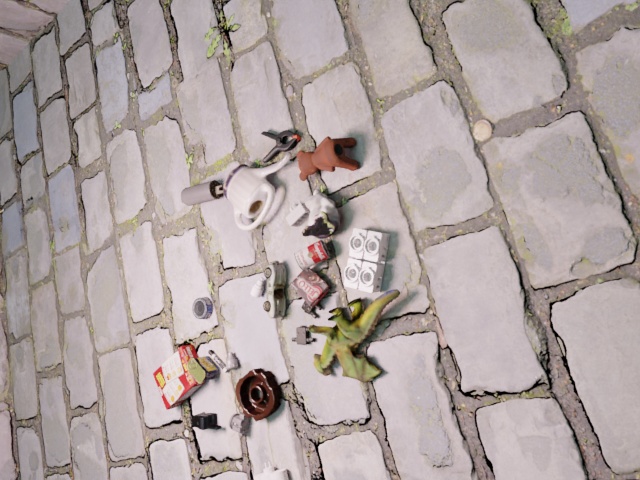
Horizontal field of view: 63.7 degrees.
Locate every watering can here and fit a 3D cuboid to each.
[{"bbox_3d":[-0.234,-0.205,1.880,0.227,0.104,0.344,39,108,32],"label":"watering can"}]

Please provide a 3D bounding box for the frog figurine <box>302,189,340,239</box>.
[{"bbox_3d":[0.005,-0.087,1.721,0.163,0.122,0.134,-87,15,-51],"label":"frog figurine"}]

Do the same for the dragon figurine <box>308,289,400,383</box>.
[{"bbox_3d":[0.117,0.321,1.608,0.406,0.123,0.243,-25,89,33],"label":"dragon figurine"}]
